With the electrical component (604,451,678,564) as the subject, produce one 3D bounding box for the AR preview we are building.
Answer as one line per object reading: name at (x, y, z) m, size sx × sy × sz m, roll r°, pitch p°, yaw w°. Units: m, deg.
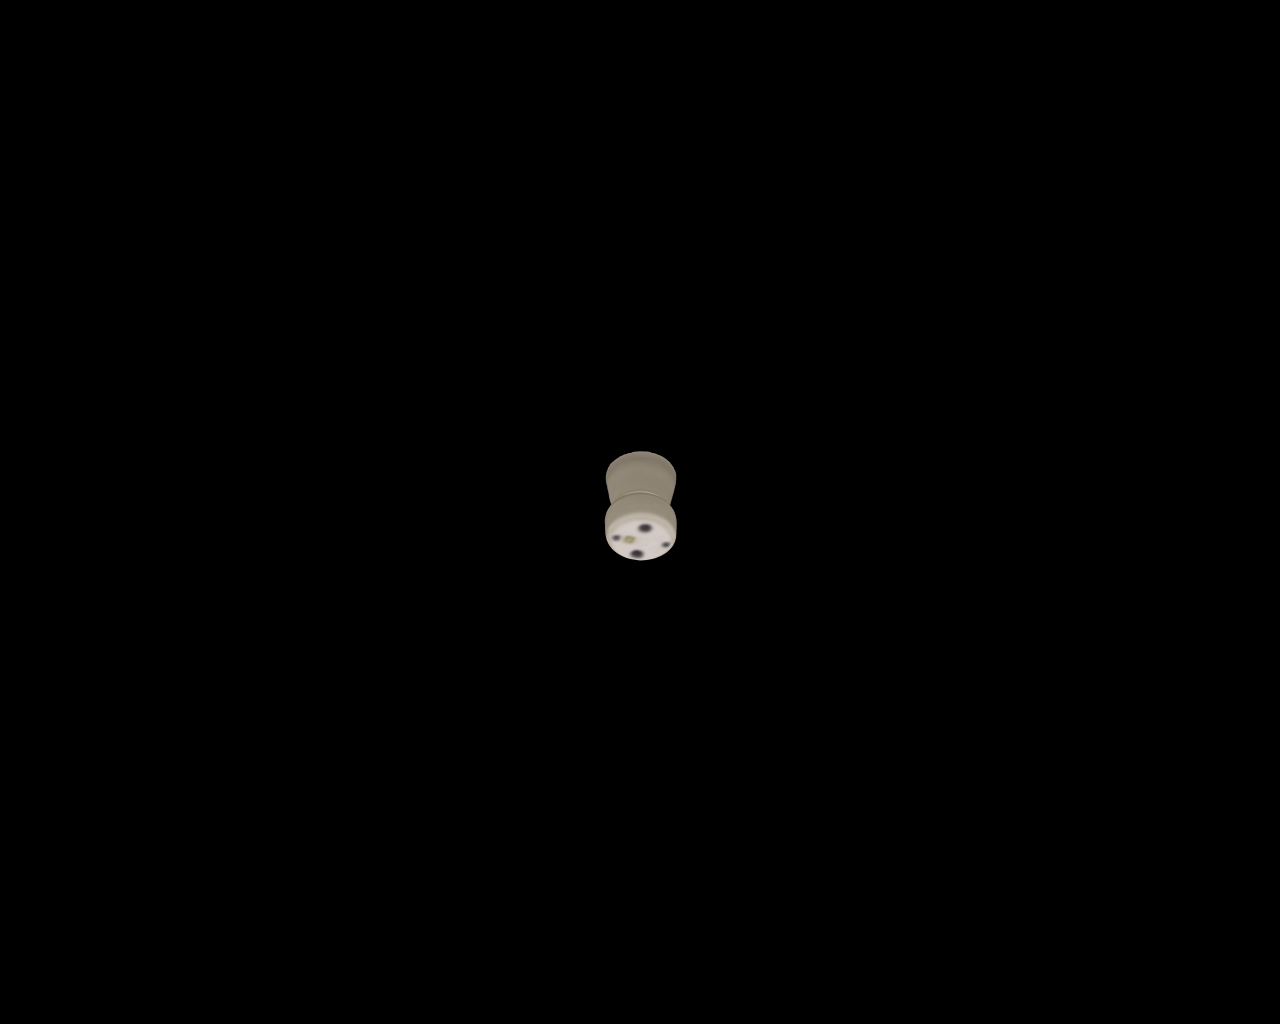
electrical component at (0.001, -0.003, 0.650) m, size 0.045 × 0.055 × 0.044 m, roll 0°, pitch -43°, yaw 0°
